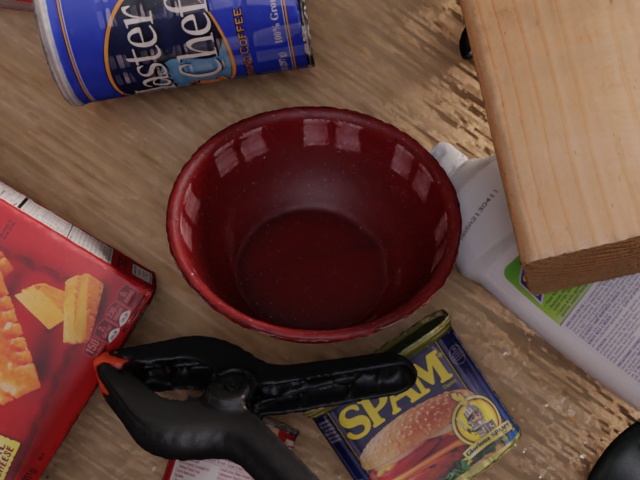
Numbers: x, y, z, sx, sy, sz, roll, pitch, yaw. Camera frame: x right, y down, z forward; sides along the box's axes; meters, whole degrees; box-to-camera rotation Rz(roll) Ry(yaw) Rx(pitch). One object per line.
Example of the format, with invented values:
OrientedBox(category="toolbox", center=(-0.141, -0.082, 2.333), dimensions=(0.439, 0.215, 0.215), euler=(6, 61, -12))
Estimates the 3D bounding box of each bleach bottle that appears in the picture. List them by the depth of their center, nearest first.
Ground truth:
OrientedBox(category="bleach bottle", center=(0.164, 0.021, 0.597), dimensions=(0.251, 0.068, 0.102), euler=(38, 99, 15))

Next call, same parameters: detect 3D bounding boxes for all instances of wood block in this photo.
OrientedBox(category="wood block", center=(0.126, -0.086, 0.550), dimensions=(0.090, 0.090, 0.206), euler=(-14, 75, 11))

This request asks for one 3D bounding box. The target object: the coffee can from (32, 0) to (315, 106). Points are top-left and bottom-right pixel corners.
OrientedBox(category="coffee can", center=(-0.079, -0.137, 0.599), dimensions=(0.140, 0.103, 0.103), euler=(-9, 90, 1))

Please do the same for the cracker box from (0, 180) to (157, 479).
OrientedBox(category="cracker box", center=(-0.224, 0.038, 0.598), dimensions=(0.213, 0.072, 0.164), euler=(32, 91, -13))

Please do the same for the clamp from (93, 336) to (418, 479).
OrientedBox(category="clamp", center=(-0.035, 0.084, 0.565), dimensions=(0.172, 0.120, 0.039), euler=(19, 126, 23))

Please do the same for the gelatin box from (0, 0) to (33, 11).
OrientedBox(category="gelatin box", center=(-0.202, -0.179, 0.639), dimensions=(0.089, 0.030, 0.073), euler=(7, 91, 2))

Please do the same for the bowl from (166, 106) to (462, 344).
OrientedBox(category="bowl", center=(-0.004, 0.001, 0.600), dimensions=(0.162, 0.055, 0.162), euler=(1, 54, -2))

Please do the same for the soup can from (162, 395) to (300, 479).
OrientedBox(category="soup can", center=(-0.058, 0.147, 0.607), dimensions=(0.068, 0.068, 0.102), euler=(17, 78, 1))

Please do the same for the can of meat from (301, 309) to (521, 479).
OrientedBox(category="can of meat", center=(0.054, 0.104, 0.620), dimensions=(0.102, 0.057, 0.084), euler=(-34, 92, 1))

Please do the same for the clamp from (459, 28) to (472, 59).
OrientedBox(category="clamp", center=(0.183, -0.169, 0.625), dimensions=(0.164, 0.036, 0.210), euler=(16, 90, 5))
